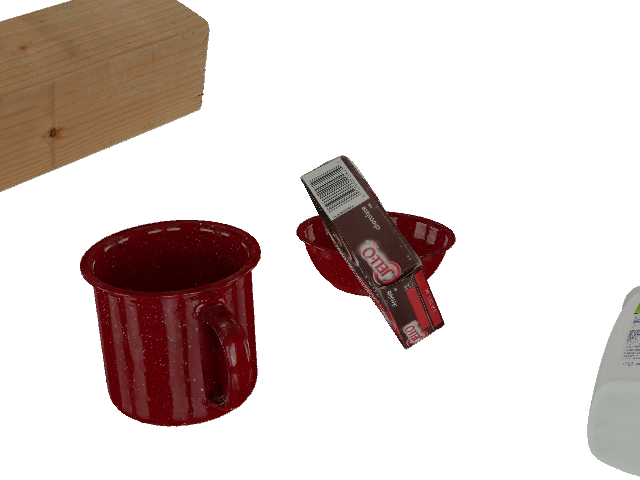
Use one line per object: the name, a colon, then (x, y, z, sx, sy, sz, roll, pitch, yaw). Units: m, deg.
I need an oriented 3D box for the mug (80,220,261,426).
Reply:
mug: (-0.069, 0.048, 0.557, 0.093, 0.081, 0.117, -18, 29, -32)

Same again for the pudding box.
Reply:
pudding box: (0.036, 0.008, 0.734, 0.039, 0.113, 0.090, -29, -35, -2)

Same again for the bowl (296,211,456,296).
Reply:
bowl: (0.056, 0.017, 1.087, 0.162, 0.055, 0.162, 1, 17, -1)

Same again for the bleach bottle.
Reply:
bleach bottle: (0.254, 0.081, 0.746, 0.103, 0.068, 0.250, 11, 21, 20)

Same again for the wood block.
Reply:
wood block: (-0.197, -0.129, 0.857, 0.090, 0.091, 0.205, 37, 46, 27)
